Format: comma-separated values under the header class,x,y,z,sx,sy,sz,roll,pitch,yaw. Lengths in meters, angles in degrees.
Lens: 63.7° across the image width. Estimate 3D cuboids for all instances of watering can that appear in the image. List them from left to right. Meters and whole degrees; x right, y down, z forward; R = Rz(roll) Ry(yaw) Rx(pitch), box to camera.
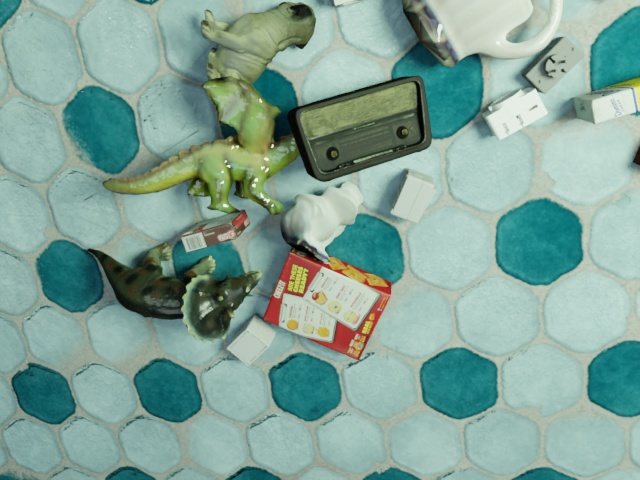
class,x,y,z,sx,sy,sz,roll,pitch,yaw
watering can,0.226,-0.427,0.809,0.222,0.346,0.105,-31,6,18

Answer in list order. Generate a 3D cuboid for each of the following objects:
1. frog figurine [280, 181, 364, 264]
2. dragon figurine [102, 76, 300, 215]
class,x,y,z,sx,sy,sz,roll,pitch,yaw
frog figurine,0.003,-0.049,0.969,0.123,0.161,0.135,15,-16,47
dragon figurine,-0.170,-0.171,0.915,0.410,0.238,0.124,3,26,-14
